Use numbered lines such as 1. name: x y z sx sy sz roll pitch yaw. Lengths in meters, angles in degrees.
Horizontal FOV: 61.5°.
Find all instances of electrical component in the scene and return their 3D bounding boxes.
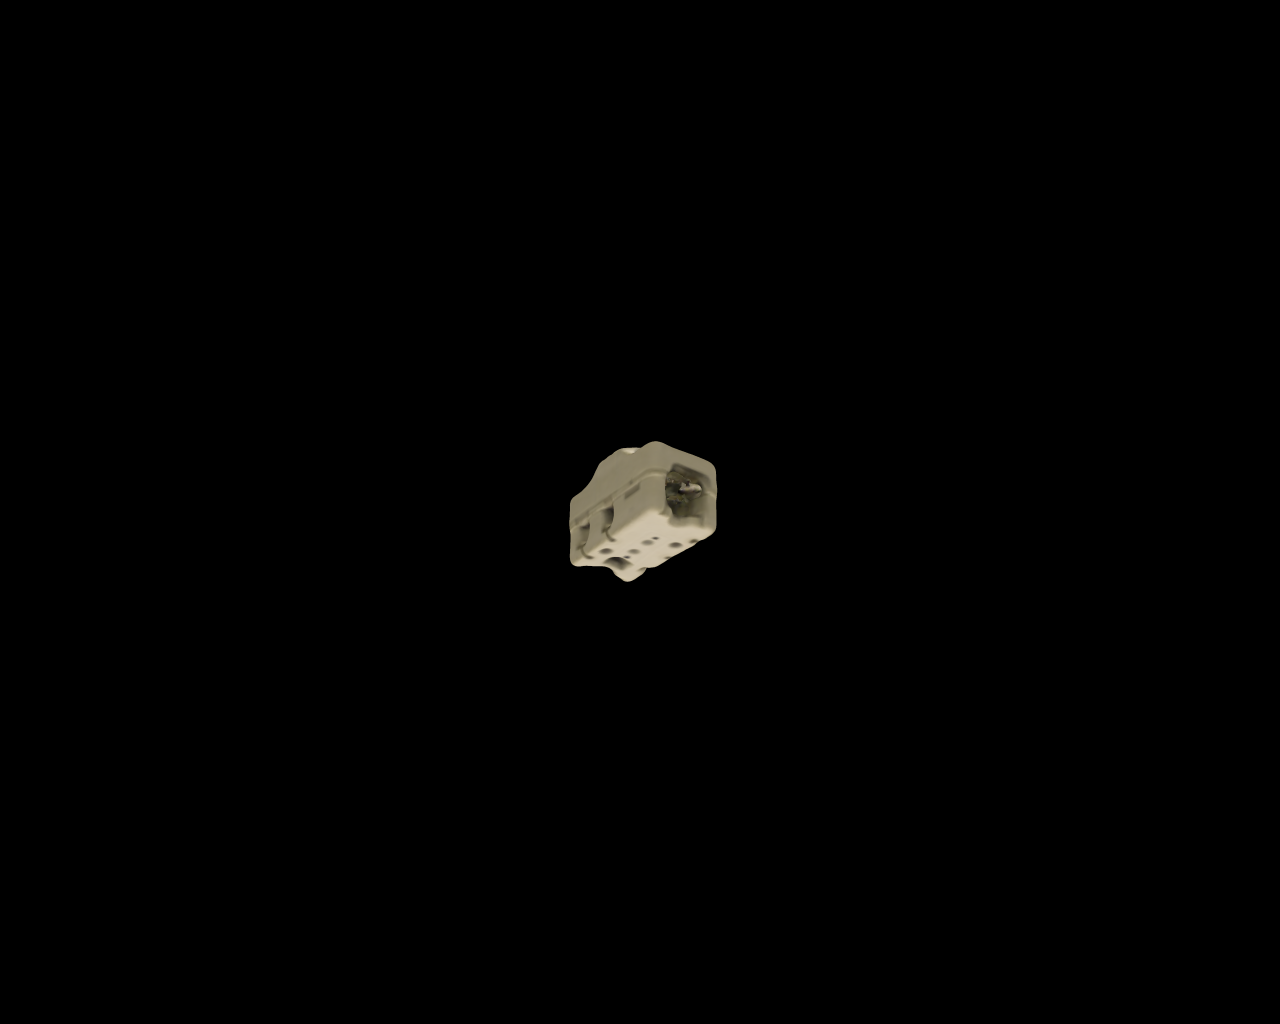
1. electrical component: 0.001 -0.003 0.650 0.050 0.056 0.089 19 -34 -31
